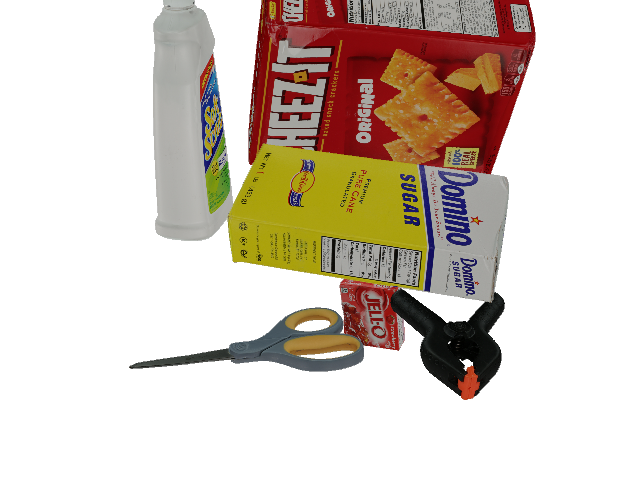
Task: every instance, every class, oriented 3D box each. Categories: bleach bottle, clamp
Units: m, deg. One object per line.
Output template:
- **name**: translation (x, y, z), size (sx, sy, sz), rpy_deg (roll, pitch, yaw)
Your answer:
- **bleach bottle**: translation (-0.137, -0.132, 1.090), size (0.068, 0.251, 0.102), rpy_deg (5, 28, 15)
- **clamp**: translation (0.146, 0.097, 1.072), size (0.120, 0.039, 0.171), rpy_deg (-8, 32, -8)

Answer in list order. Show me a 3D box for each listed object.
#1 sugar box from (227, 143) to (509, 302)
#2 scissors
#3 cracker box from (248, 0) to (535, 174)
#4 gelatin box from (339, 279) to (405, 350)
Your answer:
- **sugar box**: translation (0.035, -0.015, 0.716), size (0.176, 0.048, 0.093), rpy_deg (6, 39, 11)
- **scissors**: translation (-0.062, 0.089, 0.950), size (0.202, 0.016, 0.096), rpy_deg (1, 28, 3)
- **cracker box**: translation (0.052, -0.128, 0.882), size (0.213, 0.072, 0.164), rpy_deg (4, -39, -6)
- **gelatin box**: translation (0.065, 0.090, 1.329), size (0.073, 0.089, 0.030), rpy_deg (6, 29, 22)
